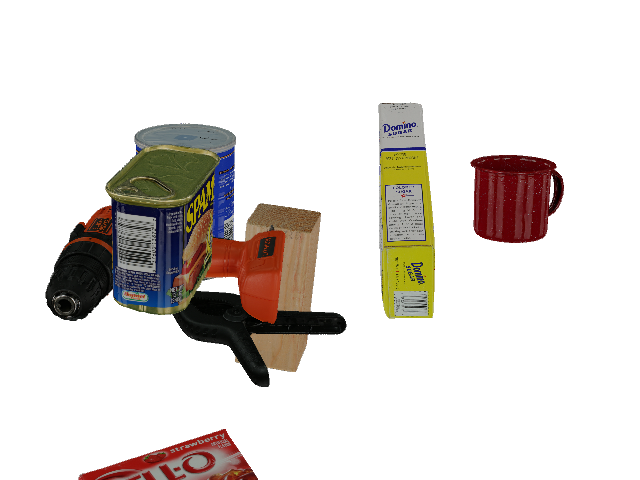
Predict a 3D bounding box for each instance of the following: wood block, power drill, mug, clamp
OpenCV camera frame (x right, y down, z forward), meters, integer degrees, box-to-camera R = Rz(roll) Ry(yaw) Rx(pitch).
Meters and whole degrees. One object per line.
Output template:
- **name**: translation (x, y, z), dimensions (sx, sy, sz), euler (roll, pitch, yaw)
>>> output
- **wood block**: translation (-0.059, 0.064, 1.472), dimensions (0.090, 0.206, 0.090), euler (9, 22, 6)
- **power drill**: translation (-0.126, 0.025, 0.903), dimensions (0.187, 0.057, 0.184), euler (8, 23, -1)
- **mug**: translation (0.222, -0.048, 1.188), dimensions (0.117, 0.081, 0.093), euler (-10, 19, -29)
- **clamp**: translation (-0.097, 0.102, 1.231), dimensions (0.210, 0.036, 0.164), euler (14, 26, 24)

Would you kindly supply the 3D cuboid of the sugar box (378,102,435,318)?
- **sugar box**: translation (0.073, -0.028, 0.917), dimensions (0.048, 0.176, 0.093), euler (0, -42, 5)

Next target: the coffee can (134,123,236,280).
- **coffee can**: translation (-0.140, -0.041, 1.106), dimensions (0.103, 0.140, 0.103), euler (2, 20, -1)

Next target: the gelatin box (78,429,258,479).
- **gelatin box**: translation (-0.079, 0.143, 0.577), dimensions (0.089, 0.030, 0.073), euler (-14, 27, -21)

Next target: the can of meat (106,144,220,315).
- **can of meat**: translation (-0.106, -0.009, 0.724), dimensions (0.057, 0.084, 0.102), euler (8, 24, 7)
